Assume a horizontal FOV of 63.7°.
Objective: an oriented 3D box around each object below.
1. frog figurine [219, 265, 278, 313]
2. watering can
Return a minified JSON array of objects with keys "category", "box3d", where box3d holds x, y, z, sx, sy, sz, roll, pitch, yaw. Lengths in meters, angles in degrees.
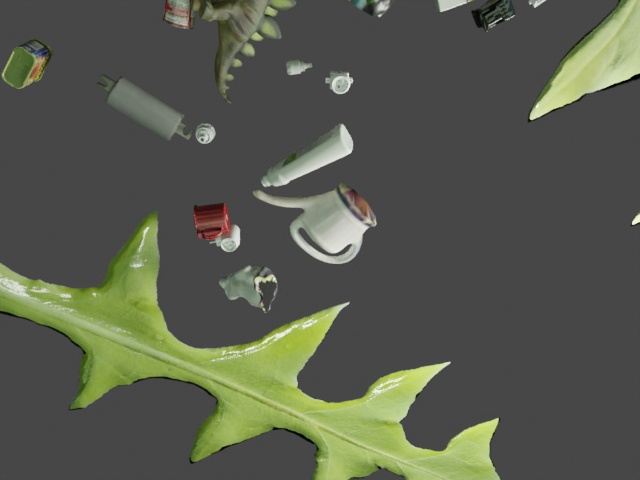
[{"category":"frog figurine","box3d":[-0.209,0.135,1.513,0.159,0.125,0.134,6,138,37]},{"category":"watering can","box3d":[0.004,-0.070,1.382,0.222,0.106,0.343,-38,119,17]}]
